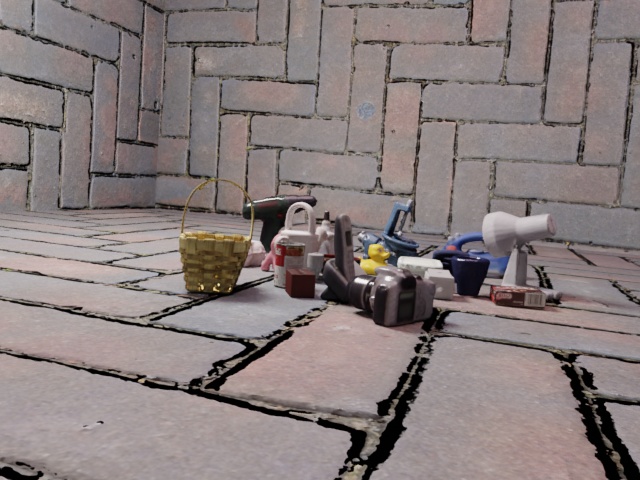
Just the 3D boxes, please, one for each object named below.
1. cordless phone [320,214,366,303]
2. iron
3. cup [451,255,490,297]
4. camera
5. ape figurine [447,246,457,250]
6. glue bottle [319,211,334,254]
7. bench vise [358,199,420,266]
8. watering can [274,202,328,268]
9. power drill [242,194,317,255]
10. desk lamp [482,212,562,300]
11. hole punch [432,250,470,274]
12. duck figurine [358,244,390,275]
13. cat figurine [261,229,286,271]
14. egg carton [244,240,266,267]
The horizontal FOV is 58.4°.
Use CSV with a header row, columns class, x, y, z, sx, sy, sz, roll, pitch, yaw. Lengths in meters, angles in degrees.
class,x,y,z,sx,sy,sz,roll,pitch,yaw
cordless phone,0.065,0.036,1.235,0.094,0.185,0.148,6,6,20
iron,0.478,0.038,1.789,0.258,0.141,0.118,5,5,2
cup,0.362,0.088,1.407,0.091,0.095,0.118,4,5,-2
camera,0.128,0.097,1.091,0.144,0.101,0.136,-1,8,-44
ape figurine,0.390,0.062,1.720,0.077,0.092,0.076,5,5,9
glue bottle,0.015,0.006,1.583,0.077,0.173,0.037,9,7,43
bench vise,0.214,-0.020,1.774,0.207,0.220,0.122,6,6,13
watering can,-0.050,-0.001,1.490,0.100,0.194,0.173,6,6,19
power drill,-0.129,-0.041,1.779,0.229,0.208,0.075,4,5,-1
desk lamp,0.520,0.034,1.475,0.202,0.213,0.118,9,7,42
hole punch,0.367,0.069,1.632,0.108,0.091,0.101,5,5,8
duck figurine,0.155,0.054,1.647,0.104,0.086,0.078,6,6,21
cat figurine,-0.109,0.025,1.579,0.067,0.118,0.128,6,6,18
egg carton,-0.234,0.034,1.640,0.149,0.069,0.108,9,7,38
